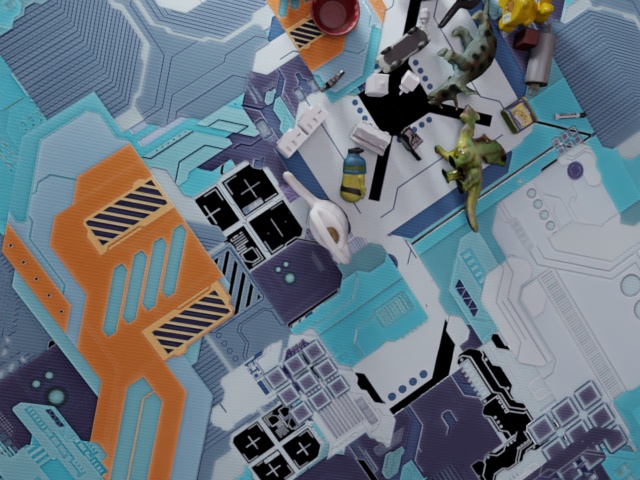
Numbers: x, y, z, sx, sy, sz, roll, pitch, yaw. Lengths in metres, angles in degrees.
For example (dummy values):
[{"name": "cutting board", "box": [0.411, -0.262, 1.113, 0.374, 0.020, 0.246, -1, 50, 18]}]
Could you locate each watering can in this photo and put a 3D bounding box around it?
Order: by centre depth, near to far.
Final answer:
[{"name": "watering can", "box": [0.005, -0.082, 1.622, 0.103, 0.227, 0.346, -31, 98, 14]}]

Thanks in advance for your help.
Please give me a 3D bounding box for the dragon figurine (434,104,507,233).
[{"name": "dragon figurine", "box": [0.539, -0.254, 1.747, 0.244, 0.122, 0.407, -25, 99, -13]}]
